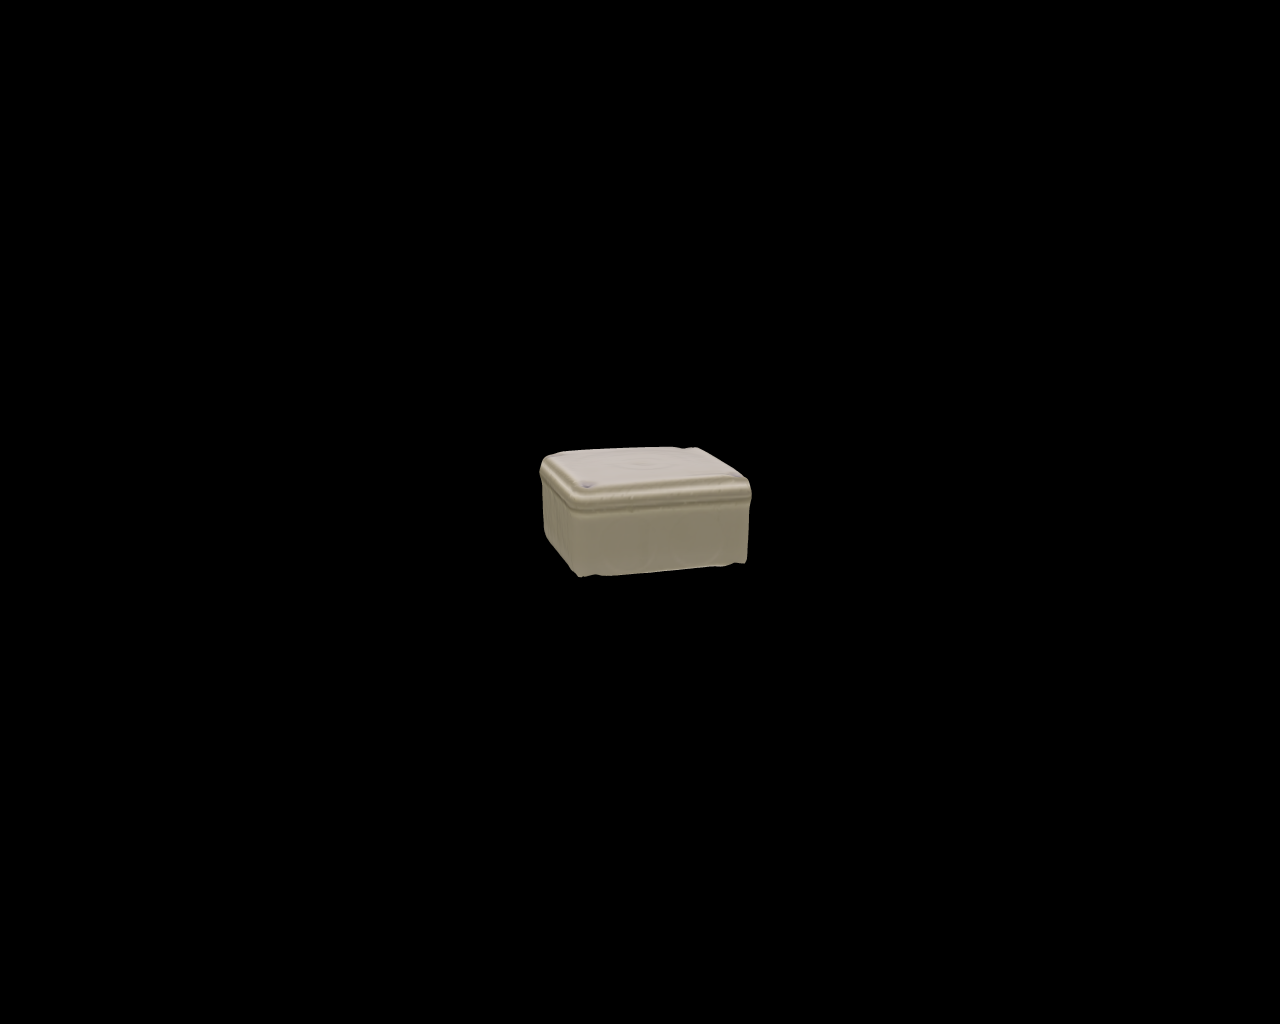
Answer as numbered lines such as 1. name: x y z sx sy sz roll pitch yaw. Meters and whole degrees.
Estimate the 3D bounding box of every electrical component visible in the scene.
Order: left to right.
1. electrical component: 0.001 -0.003 0.650 0.109 0.056 0.109 -4 15 -15
